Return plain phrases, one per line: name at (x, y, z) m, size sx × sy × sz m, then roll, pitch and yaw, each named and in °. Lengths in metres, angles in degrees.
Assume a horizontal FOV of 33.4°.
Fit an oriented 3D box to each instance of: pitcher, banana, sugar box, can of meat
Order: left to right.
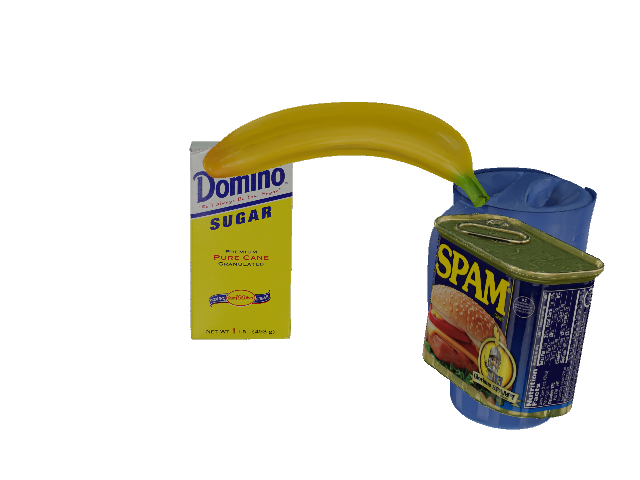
sugar box at (-0.072, 0.000, 0.963) m, size 0.093 × 0.176 × 0.048 m, roll -1°, pitch 15°, yaw -5°
banana at (0.020, -0.067, 0.740) m, size 0.198 × 0.069 × 0.037 m, roll 5°, pitch -39°, yaw -1°
pitcher at (0.179, 0.059, 1.039) m, size 0.149 × 0.243 × 0.145 m, roll 5°, pitch 21°, yaw 8°
can of meat at (0.101, 0.039, 0.585) m, size 0.057 × 0.084 × 0.102 m, roll -3°, pitch 19°, yaw -26°
